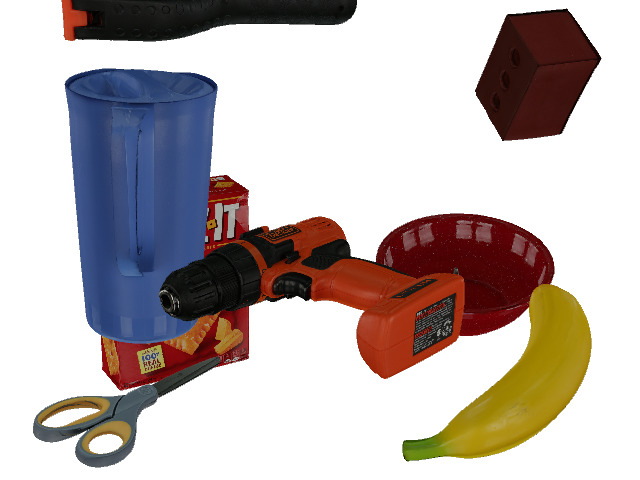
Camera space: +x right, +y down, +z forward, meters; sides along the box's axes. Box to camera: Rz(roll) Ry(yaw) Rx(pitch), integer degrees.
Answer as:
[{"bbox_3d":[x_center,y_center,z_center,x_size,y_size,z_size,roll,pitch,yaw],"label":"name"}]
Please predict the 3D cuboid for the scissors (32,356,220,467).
[{"bbox_3d":[-0.153,0.152,0.952,0.201,0.016,0.096,-11,34,-34],"label":"scissors"}]

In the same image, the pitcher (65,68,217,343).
[{"bbox_3d":[-0.164,-0.029,0.973,0.145,0.243,0.148,21,28,38],"label":"pitcher"}]

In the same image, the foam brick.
[{"bbox_3d":[0.151,-0.116,0.750,0.051,0.053,0.078,-11,-34,-20],"label":"foam brick"}]

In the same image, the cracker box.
[{"bbox_3d":[-0.163,0.046,1.196,0.163,0.214,0.072,-10,23,-28],"label":"cracker box"}]

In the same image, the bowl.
[{"bbox_3d":[0.131,0.039,0.985,0.162,0.055,0.162,-1,34,0],"label":"bowl"}]

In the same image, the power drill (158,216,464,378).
[{"bbox_3d":[-0.002,0.039,0.802,0.188,0.057,0.184,22,31,38],"label":"power drill"}]

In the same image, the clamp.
[{"bbox_3d":[-0.077,-0.149,0.648,0.171,0.039,0.120,-8,22,-24],"label":"clamp"}]

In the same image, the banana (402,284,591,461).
[{"bbox_3d":[0.124,0.074,0.636,0.070,0.037,0.197,13,31,31],"label":"banana"}]
